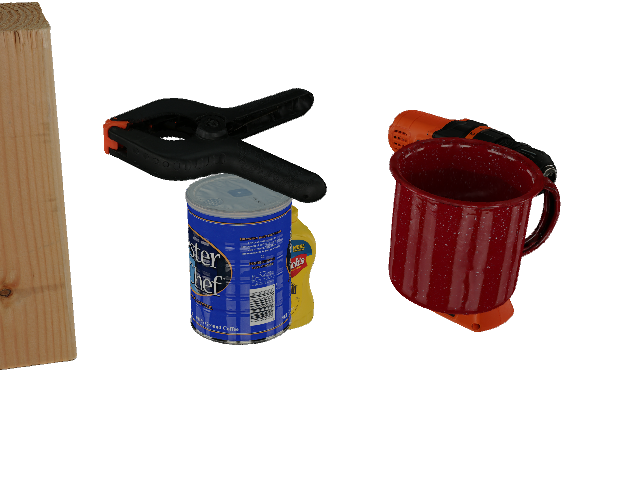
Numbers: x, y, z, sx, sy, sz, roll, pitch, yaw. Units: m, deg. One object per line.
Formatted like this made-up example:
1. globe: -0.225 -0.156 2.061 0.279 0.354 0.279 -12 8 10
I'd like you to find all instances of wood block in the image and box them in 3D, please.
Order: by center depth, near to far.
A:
1. wood block: -0.204 -0.032 0.646 0.090 0.206 0.090 -6 23 -17

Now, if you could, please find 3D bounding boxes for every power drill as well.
1. power drill: 0.136 -0.016 0.961 0.057 0.188 0.185 -19 29 -31

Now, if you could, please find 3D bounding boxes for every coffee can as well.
1. coffee can: -0.078 0.016 1.044 0.103 0.140 0.103 1 24 -1

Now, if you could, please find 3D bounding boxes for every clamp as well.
1. clamp: -0.077 -0.084 0.823 0.171 0.039 0.120 9 39 -4

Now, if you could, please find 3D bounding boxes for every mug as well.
1. mug: 0.096 -0.010 0.664 0.117 0.081 0.093 -10 33 -23

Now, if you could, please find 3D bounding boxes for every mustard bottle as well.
1. mustard bottle: -0.054 0.027 1.450 0.096 0.192 0.058 -5 25 -18
